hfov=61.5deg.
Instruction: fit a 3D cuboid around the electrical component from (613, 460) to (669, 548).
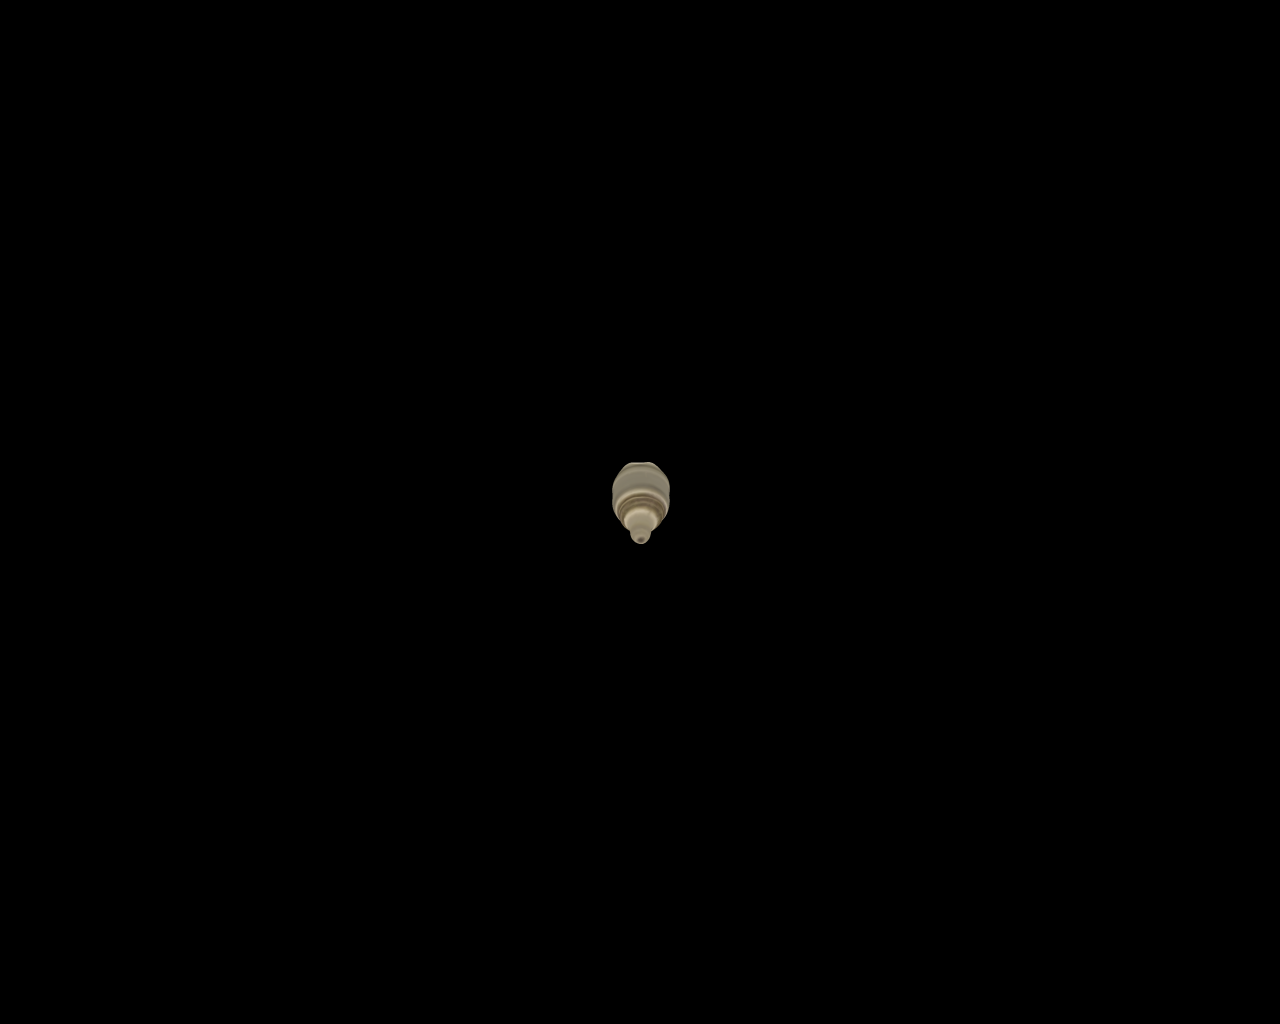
[{"bbox_3d":[0.001,-0.003,0.650,0.035,0.035,0.061,0,39,0],"label":"electrical component"}]
